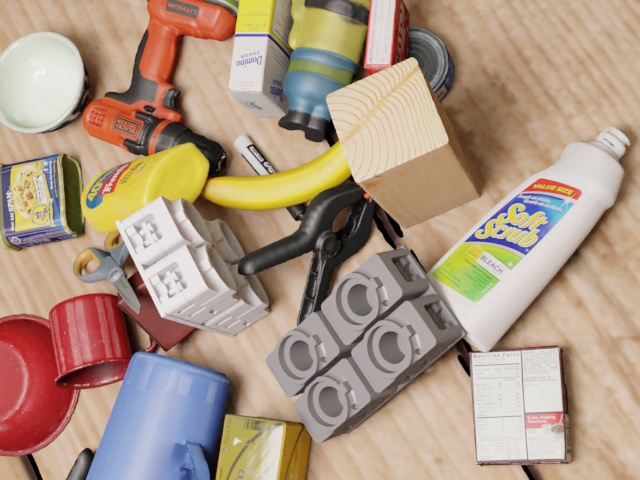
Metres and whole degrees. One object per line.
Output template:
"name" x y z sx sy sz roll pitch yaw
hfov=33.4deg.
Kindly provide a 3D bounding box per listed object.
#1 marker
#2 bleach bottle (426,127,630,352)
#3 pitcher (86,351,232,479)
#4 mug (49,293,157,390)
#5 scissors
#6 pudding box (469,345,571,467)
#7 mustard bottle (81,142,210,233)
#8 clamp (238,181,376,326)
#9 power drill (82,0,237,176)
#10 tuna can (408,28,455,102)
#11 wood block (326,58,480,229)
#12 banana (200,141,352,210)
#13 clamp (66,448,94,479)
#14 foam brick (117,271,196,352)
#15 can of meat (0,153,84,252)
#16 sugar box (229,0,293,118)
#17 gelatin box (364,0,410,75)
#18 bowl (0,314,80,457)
"marker" -0.053 -0.066 1.164 0.020 0.020 0.121 -41 71 5
"bleach bottle" 0.207 -0.013 1.052 0.251 0.068 0.103 -49 46 -3
"pitcher" -0.166 0.242 1.077 0.149 0.145 0.243 15 81 10
"mug" -0.235 0.106 1.154 0.117 0.093 0.081 -9 69 -17
"scissors" -0.206 0.023 1.136 0.096 0.016 0.202 -52 32 -17
"pudding box" 0.194 0.162 1.037 0.090 0.039 0.113 -5 75 18
"mustard bottle" -0.205 -0.050 1.152 0.192 0.058 0.096 -9 40 49
"clamp" -0.007 0.001 1.095 0.039 0.120 0.171 23 80 47
"power drill" -0.160 -0.176 1.197 0.185 0.057 0.187 21 85 19
"tuna can" 0.098 -0.181 1.135 0.086 0.033 0.086 -3 78 16
"wood block" 0.085 -0.086 1.029 0.091 0.206 0.090 -23 74 11
"banana" -0.028 -0.071 1.122 0.198 0.037 0.069 -25 101 6
"clamp" -0.301 0.329 1.148 0.165 0.036 0.210 -18 77 13
"foam brick" -0.171 0.069 1.136 0.051 0.053 0.078 -40 112 6
"can of meat" -0.319 -0.044 1.219 0.084 0.057 0.102 -10 76 13
"sugar box" -0.057 -0.230 1.159 0.048 0.093 0.176 6 80 18
"gelatin box" 0.070 -0.204 1.089 0.030 0.073 0.089 2 79 16
"bowl" -0.352 0.160 1.188 0.162 0.055 0.162 -3 79 16
